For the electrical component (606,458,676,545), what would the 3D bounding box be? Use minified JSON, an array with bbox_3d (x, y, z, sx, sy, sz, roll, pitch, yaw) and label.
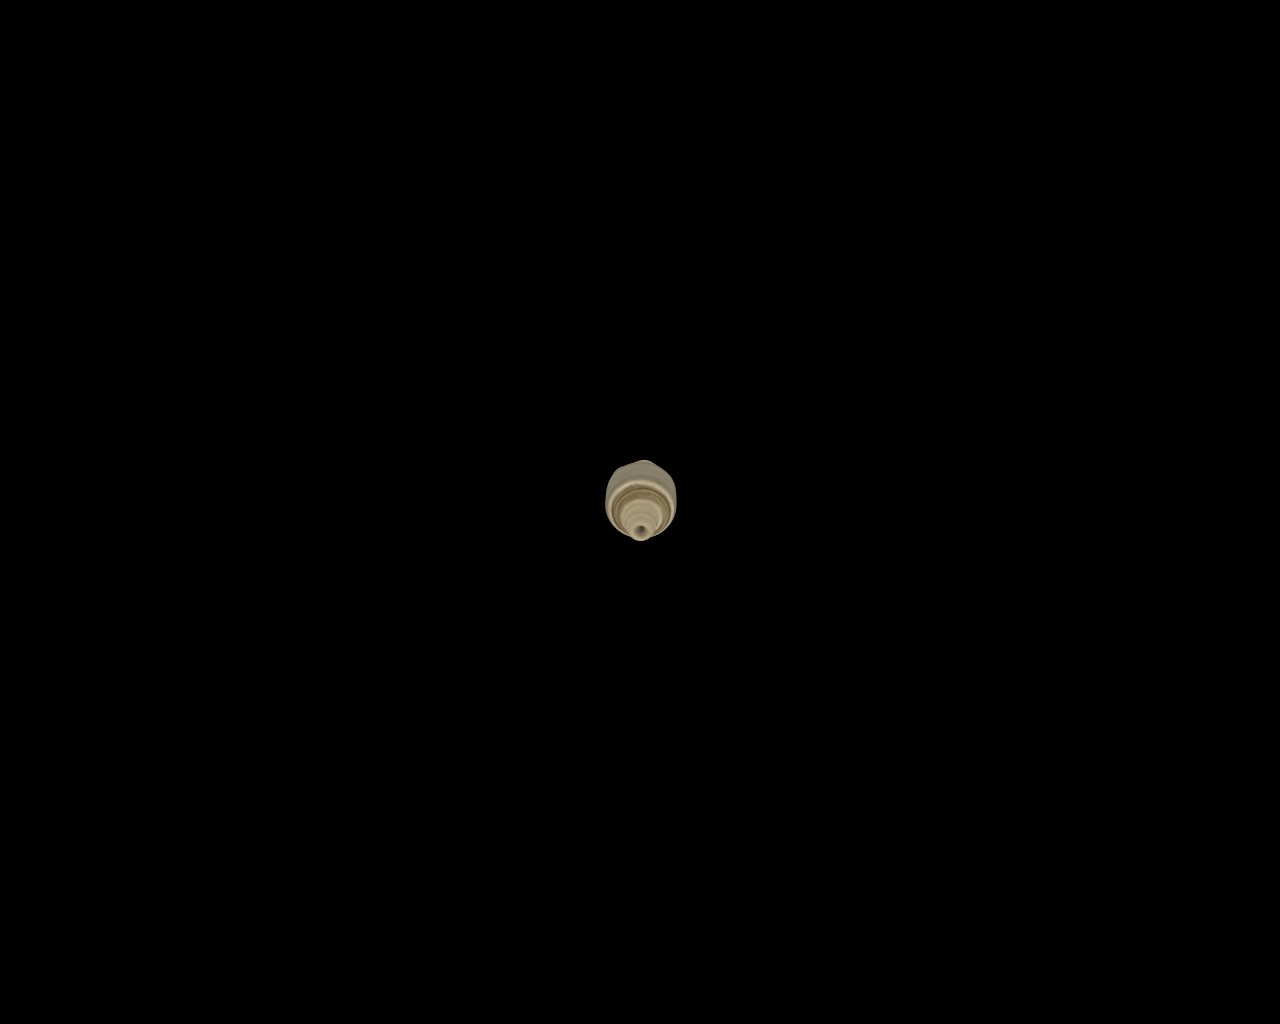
[{"bbox_3d":[0.001,-0.003,0.650,0.043,0.043,0.062,0,28,0],"label":"electrical component"}]
